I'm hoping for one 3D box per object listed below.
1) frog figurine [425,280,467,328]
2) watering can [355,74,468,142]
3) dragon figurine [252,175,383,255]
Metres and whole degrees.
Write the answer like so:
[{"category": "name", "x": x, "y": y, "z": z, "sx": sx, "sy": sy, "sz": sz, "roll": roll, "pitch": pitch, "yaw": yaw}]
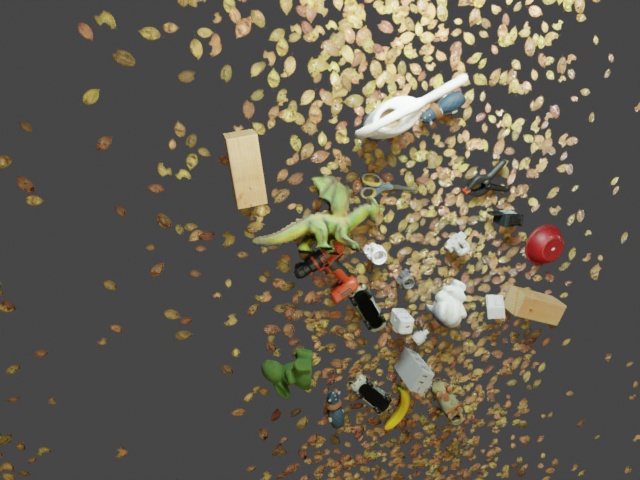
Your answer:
[{"category": "frog figurine", "x": 0.469, "y": 0.228, "z": 1.829, "sx": 0.137, "sy": 0.124, "sz": 0.158, "roll": 41, "pitch": 106, "yaw": -6}, {"category": "watering can", "x": 0.248, "y": -0.374, "z": 1.495, "sx": 0.348, "sy": 0.225, "sz": 0.103, "roll": -28, "pitch": 98, "yaw": -5}, {"category": "dragon figurine", "x": 0.005, "y": -0.080, "z": 1.588, "sx": 0.410, "sy": 0.121, "sz": 0.245, "roll": 6, "pitch": 80, "yaw": -14}]
